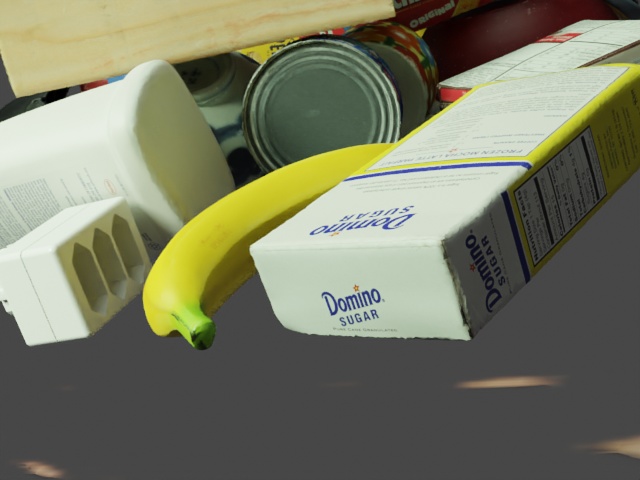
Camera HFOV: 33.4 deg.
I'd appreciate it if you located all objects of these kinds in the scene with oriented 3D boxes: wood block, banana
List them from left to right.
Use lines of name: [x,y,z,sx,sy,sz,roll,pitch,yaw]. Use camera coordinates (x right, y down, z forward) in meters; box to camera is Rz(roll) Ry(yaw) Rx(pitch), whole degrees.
wood block: [-0.070,-0.151,0.580,0.206,0.090,0.091,-11,24,5]
banana: [-0.021,-0.002,0.492,0.070,0.037,0.197,15,34,28]

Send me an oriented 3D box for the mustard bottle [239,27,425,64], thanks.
mustard bottle: [0.004,-0.149,0.797,0.191,0.096,0.058,-7,30,1]

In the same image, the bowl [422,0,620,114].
bowl: [0.124,-0.133,0.702,0.162,0.055,0.162,-17,17,5]

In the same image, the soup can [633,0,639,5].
soup can: [0.268,-0.211,0.769,0.102,0.068,0.068,-15,18,15]

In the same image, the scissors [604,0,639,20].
scissors: [0.197,-0.191,0.799,0.016,0.096,0.201,-55,-5,16]

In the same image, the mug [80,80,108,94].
mug: [-0.163,-0.151,1.030,0.082,0.093,0.117,-3,-14,30]

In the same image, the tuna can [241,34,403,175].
tuna can: [0.002,-0.068,0.579,0.086,0.086,0.033,-15,16,12]

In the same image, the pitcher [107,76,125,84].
pitcher: [-0.064,-0.179,0.911,0.242,0.145,0.149,-26,8,-14]

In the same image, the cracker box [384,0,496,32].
cracker box: [0.085,-0.231,0.726,0.164,0.072,0.214,-21,36,1]

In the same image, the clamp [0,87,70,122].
clamp: [-0.238,-0.109,0.965,0.120,0.039,0.171,39,90,35]

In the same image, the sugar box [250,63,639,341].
sugar box: [0.063,-0.020,0.438,0.094,0.048,0.175,-2,27,43]

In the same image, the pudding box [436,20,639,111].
pudding box: [0.133,-0.085,0.575,0.113,0.039,0.090,-26,19,-16]

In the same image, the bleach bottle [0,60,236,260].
bleach bottle: [-0.178,-0.023,0.601,0.251,0.102,0.068,-10,38,25]
